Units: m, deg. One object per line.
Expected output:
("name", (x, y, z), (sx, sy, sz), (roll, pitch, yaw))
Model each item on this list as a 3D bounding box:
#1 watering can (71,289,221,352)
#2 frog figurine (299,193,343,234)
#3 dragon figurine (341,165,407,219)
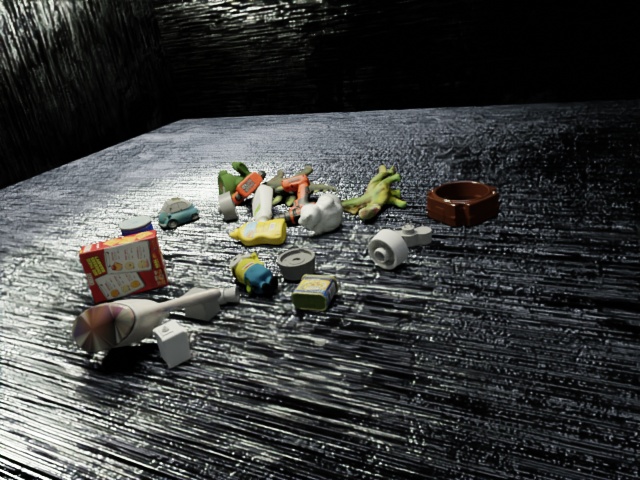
("watering can", (-0.425, 0.182, 1.223), (0.347, 0.105, 0.223), (-22, -8, 8))
("frog figurine", (0.005, -0.086, 1.702), (0.123, 0.136, 0.160), (32, 17, 16))
("dragon figurine", (0.179, -0.175, 1.900), (0.243, 0.120, 0.417), (-17, 23, 0))
